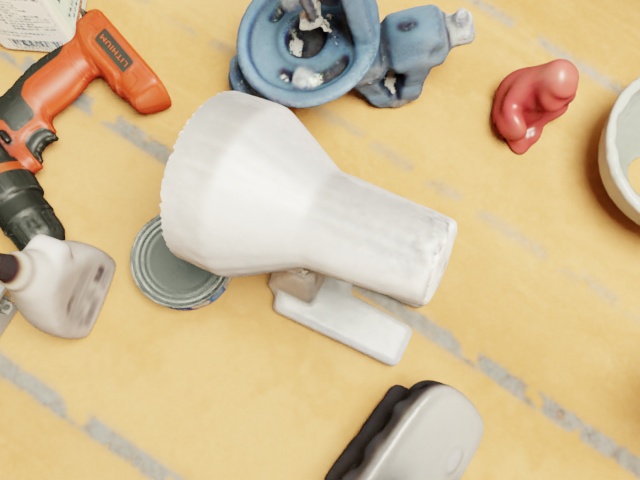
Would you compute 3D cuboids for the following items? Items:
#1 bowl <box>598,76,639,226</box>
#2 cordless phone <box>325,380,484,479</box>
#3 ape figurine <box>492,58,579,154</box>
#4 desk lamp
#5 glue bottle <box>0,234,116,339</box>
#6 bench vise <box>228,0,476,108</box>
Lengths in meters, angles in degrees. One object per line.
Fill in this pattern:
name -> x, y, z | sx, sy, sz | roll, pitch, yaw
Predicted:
bowl -> 0.327, -0.070, 0.530 | 0.167, 0.074, 0.167 | 1, 78, -4
cordless phone -> 0.072, 0.172, 0.401 | 0.094, 0.185, 0.148 | 34, 77, 4
ape figurine -> 0.203, -0.132, 0.525 | 0.078, 0.092, 0.076 | -13, 79, -7
desk lamp -> 0.004, 0.001, 0.418 | 0.203, 0.213, 0.118 | 25, 77, 2
glue bottle -> -0.198, 0.030, 0.417 | 0.037, 0.173, 0.078 | 19, 77, 0
bench vise -> 0.023, -0.185, 0.457 | 0.207, 0.219, 0.121 | -25, 80, -9
